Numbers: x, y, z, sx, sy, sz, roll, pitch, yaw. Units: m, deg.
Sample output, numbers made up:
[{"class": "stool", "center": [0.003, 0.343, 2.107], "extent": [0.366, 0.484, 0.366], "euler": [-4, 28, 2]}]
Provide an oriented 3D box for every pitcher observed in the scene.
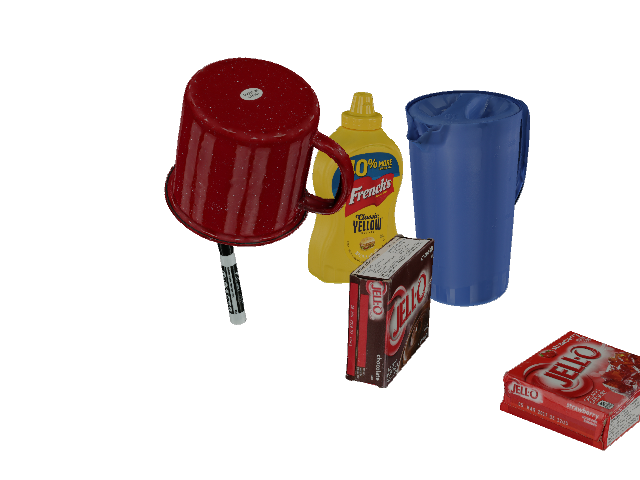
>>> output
[{"class": "pitcher", "center": [0.178, -0.053, 1.271], "extent": [0.149, 0.243, 0.145], "euler": [-1, 24, 5]}]

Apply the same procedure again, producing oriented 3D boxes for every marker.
[{"class": "marker", "center": [-0.102, 0.041, 1.210], "extent": [0.020, 0.121, 0.020], "euler": [-5, 30, 3]}]

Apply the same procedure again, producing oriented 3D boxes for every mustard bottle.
[{"class": "mustard bottle", "center": [0.038, -0.055, 1.088], "extent": [0.096, 0.192, 0.058], "euler": [-6, 20, -26]}]

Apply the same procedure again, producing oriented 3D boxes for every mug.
[{"class": "mug", "center": [-0.035, -0.052, 0.650], "extent": [0.117, 0.082, 0.093], "euler": [22, 45, 9]}]

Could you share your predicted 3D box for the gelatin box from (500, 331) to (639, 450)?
[{"class": "gelatin box", "center": [0.169, 0.093, 0.682], "extent": [0.073, 0.030, 0.089], "euler": [19, 26, 37]}]

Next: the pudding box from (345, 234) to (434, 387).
[{"class": "pudding box", "center": [0.057, 0.053, 0.852], "extent": [0.039, 0.090, 0.113], "euler": [9, 20, 19]}]
